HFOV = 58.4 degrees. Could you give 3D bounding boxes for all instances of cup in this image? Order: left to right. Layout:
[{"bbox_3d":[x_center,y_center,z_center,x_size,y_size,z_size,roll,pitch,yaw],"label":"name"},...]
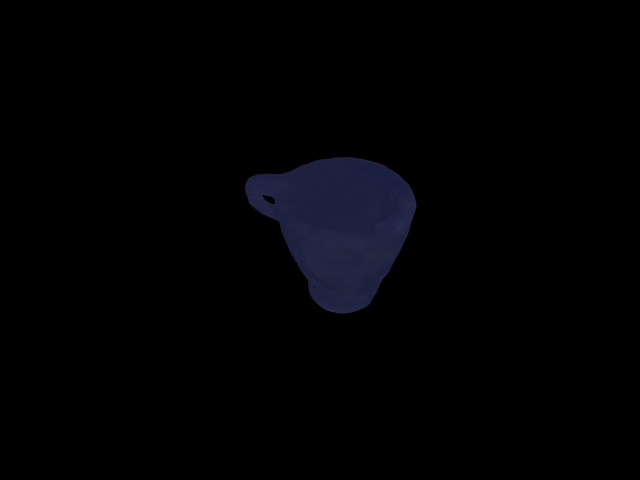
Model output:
[{"bbox_3d":[0.004,0.001,0.400,0.117,0.095,0.092,14,43,15],"label":"cup"}]
